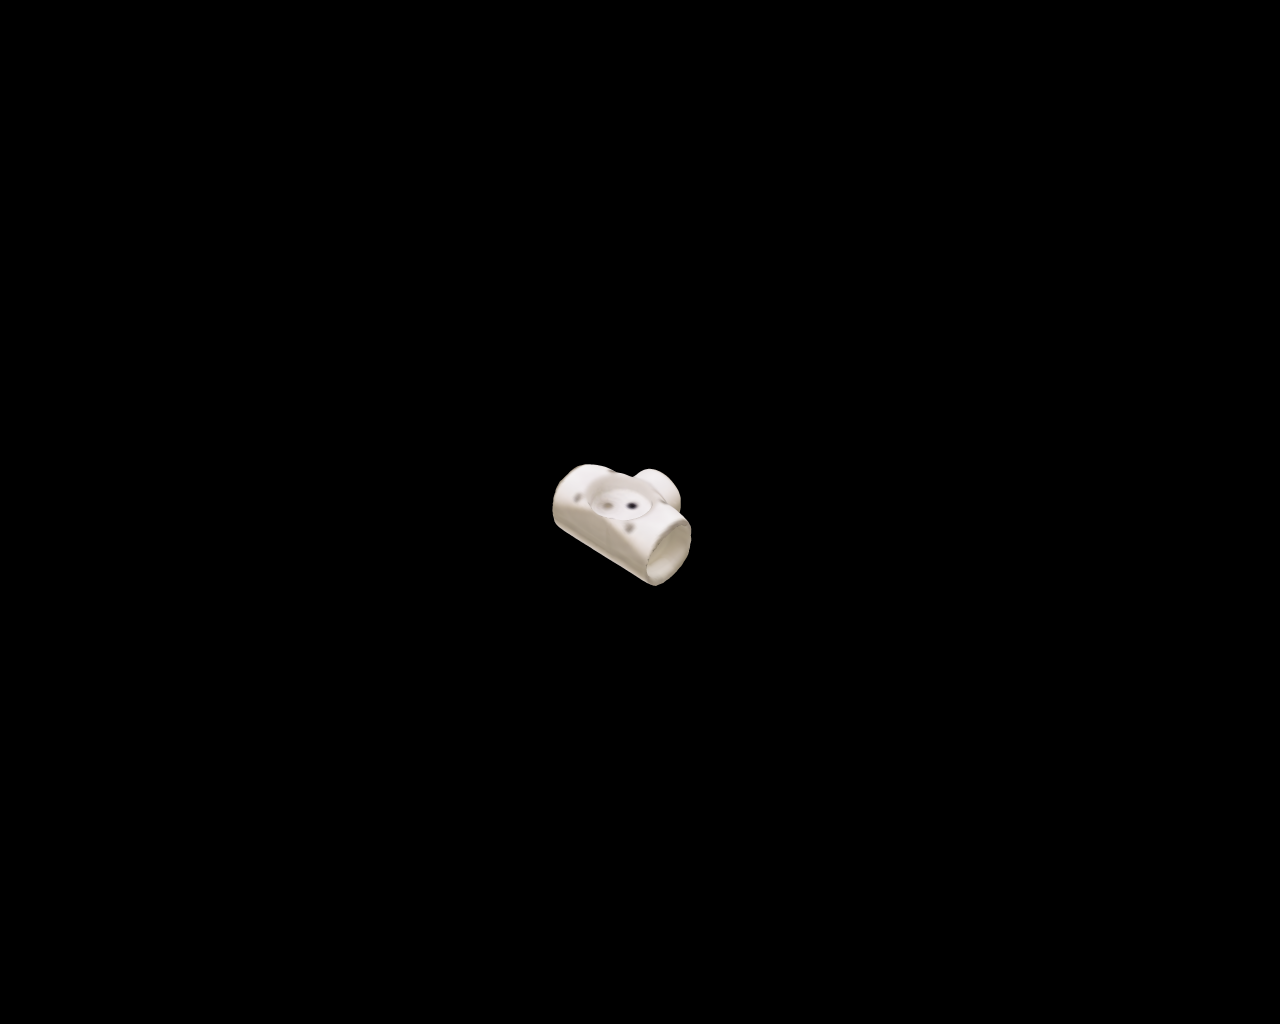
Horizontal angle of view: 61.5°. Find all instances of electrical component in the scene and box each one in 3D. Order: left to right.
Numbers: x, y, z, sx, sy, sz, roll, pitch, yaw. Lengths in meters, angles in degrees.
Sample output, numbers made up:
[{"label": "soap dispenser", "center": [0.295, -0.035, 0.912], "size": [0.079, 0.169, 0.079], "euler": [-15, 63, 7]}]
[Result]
[{"label": "electrical component", "center": [0.001, -0.003, 0.650], "size": [0.077, 0.044, 0.079], "euler": [31, 51, 30]}]
